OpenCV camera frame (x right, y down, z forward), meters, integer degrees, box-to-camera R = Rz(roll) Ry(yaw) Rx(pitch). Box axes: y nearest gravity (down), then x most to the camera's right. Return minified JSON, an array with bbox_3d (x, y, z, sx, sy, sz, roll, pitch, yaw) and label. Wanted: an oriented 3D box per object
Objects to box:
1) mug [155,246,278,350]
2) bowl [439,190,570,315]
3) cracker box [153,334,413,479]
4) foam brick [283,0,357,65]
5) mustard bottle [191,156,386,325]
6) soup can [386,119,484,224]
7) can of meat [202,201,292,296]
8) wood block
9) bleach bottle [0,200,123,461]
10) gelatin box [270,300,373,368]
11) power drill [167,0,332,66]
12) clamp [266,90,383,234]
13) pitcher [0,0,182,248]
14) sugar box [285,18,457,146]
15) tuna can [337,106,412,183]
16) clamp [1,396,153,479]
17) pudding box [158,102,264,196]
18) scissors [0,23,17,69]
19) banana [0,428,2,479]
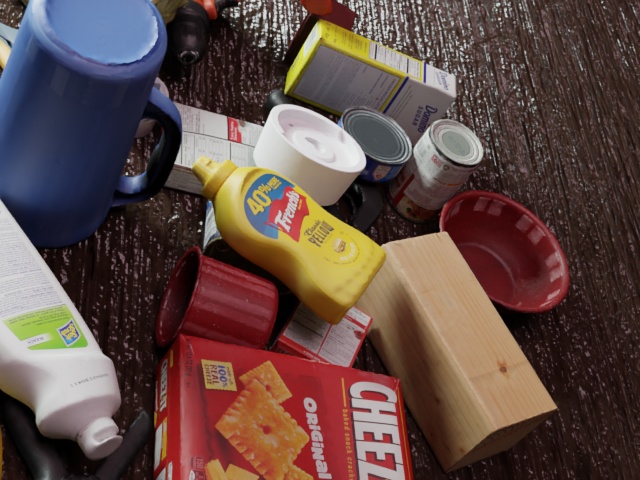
[{"bbox_3d":[-0.092,0.059,0.949,0.081,0.093,0.117,22,9,-21],"label":"mug"},{"bbox_3d":[0.188,0.025,1.157,0.162,0.055,0.162,16,48,-19],"label":"bowl"},{"bbox_3d":[-0.029,0.179,0.887,0.213,0.072,0.164,14,49,-22],"label":"cracker box"},{"bbox_3d":[0.000,-0.238,1.249,0.053,0.078,0.051,27,43,-9],"label":"foam brick"},{"bbox_3d":[-0.036,-0.012,0.967,0.191,0.058,0.096,37,44,2],"label":"mustard bottle"},{"bbox_3d":[0.125,-0.075,1.169,0.068,0.102,0.068,16,47,-19],"label":"soup can"},{"bbox_3d":[-0.063,-0.004,1.031,0.102,0.058,0.084,18,45,-18],"label":"can of meat"},{"bbox_3d":[0.122,0.104,1.028,0.090,0.090,0.206,-10,60,-37],"label":"wood block"},{"bbox_3d":[-0.240,0.070,0.835,0.102,0.068,0.251,-18,58,-42],"label":"bleach bottle"},{"bbox_3d":[0.002,0.090,1.010,0.073,0.030,0.089,31,45,-3],"label":"gelatin box"},{"bbox_3d":[-0.085,-0.269,1.179,0.187,0.057,0.184,-11,48,-1],"label":"power drill"},{"bbox_3d":[0.029,-0.071,1.156,0.164,0.036,0.210,9,48,-24],"label":"clamp"},{"bbox_3d":[-0.202,-0.106,0.898,0.145,0.243,0.149,46,51,5],"label":"pitcher"},{"bbox_3d":[0.058,-0.178,1.222,0.176,0.093,0.048,19,47,-17],"label":"sugar box"},{"bbox_3d":[0.054,-0.102,1.146,0.086,0.034,0.086,19,42,-18],"label":"tuna can"},{"bbox_3d":[-0.176,0.191,0.814,0.120,0.039,0.171,1,51,-24],"label":"clamp"},{"bbox_3d":[-0.108,-0.086,1.086,0.113,0.039,0.090,12,50,-20],"label":"pudding box"},{"bbox_3d":[-0.327,-0.225,1.086,0.096,0.016,0.202,-5,57,-35],"label":"scissors"},{"bbox_3d":[-0.271,0.154,0.792,0.069,0.037,0.198,-13,60,-19],"label":"banana"}]
